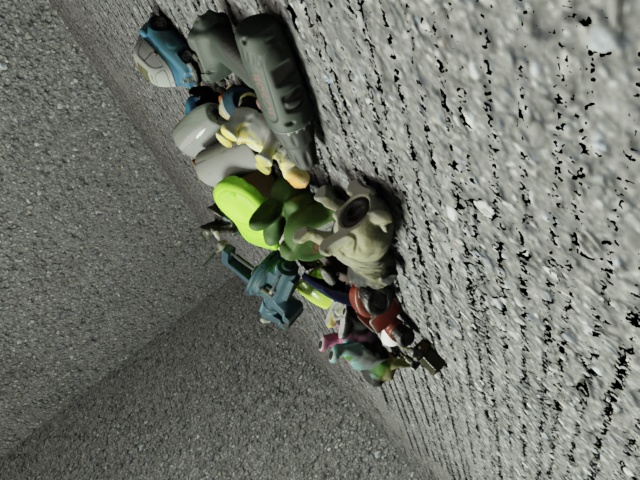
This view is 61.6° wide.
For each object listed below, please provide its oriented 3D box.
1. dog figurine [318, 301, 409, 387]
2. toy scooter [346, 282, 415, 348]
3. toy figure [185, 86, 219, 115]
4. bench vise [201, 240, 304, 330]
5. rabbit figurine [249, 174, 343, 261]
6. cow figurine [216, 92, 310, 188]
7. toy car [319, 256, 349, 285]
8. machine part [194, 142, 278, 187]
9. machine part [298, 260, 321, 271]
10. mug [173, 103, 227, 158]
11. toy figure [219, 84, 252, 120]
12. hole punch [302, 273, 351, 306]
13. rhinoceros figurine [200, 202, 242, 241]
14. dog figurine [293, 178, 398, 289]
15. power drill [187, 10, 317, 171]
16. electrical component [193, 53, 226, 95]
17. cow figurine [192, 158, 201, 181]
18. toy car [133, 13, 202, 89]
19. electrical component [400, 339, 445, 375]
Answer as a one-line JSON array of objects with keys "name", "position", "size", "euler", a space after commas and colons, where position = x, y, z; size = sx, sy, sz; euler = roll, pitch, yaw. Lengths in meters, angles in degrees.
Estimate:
[{"name": "dog figurine", "position": [0.115, 0.236, 1.241], "size": [0.219, 0.191, 0.109], "euler": [20, 177, -25]}, {"name": "toy scooter", "position": [0.102, 0.124, 1.035], "size": [0.183, 0.075, 0.135], "euler": [54, 169, -31]}, {"name": "toy figure", "position": [-0.244, -0.260, 1.148], "size": [0.180, 0.089, 0.082], "euler": [130, 139, -67]}, {"name": "bench vise", "position": [-0.139, 0.089, 1.224], "size": [0.241, 0.129, 0.223], "euler": [35, 149, 10]}, {"name": "rabbit figurine", "position": [-0.038, -0.045, 0.941], "size": [0.170, 0.159, 0.121], "euler": [61, -176, 37]}, {"name": "cow figurine", "position": [-0.074, -0.158, 0.868], "size": [0.167, 0.098, 0.068], "euler": [34, 166, -11]}, {"name": "toy car", "position": [-0.002, -0.003, 1.001], "size": [0.202, 0.089, 0.053], "euler": [46, 162, 17]}, {"name": "machine part", "position": [-0.153, -0.152, 0.986], "size": [0.243, 0.079, 0.079], "euler": [-14, 118, 42]}, {"name": "machine part", "position": [-0.025, 0.013, 1.211], "size": [0.084, 0.039, 0.138], "euler": [36, 147, 25]}, {"name": "mug", "position": [-0.215, -0.214, 1.046], "size": [0.107, 0.109, 0.081], "euler": [-29, 60, 45]}, {"name": "toy figure", "position": [-0.151, -0.240, 0.954], "size": [0.154, 0.058, 0.064], "euler": [-163, 75, -70]}, {"name": "hole punch", "position": [0.035, 0.094, 1.147], "size": [0.115, 0.092, 0.142], "euler": [54, 164, -25]}, {"name": "rhinoceros figurine", "position": [-0.196, -0.068, 1.266], "size": [0.073, 0.190, 0.112], "euler": [25, 139, 56]}, {"name": "dog figurine", "position": [0.082, 0.011, 0.798], "size": [0.190, 0.121, 0.172], "euler": [38, 171, -32]}, {"name": "power drill", "position": [-0.093, -0.220, 0.760], "size": [0.207, 0.086, 0.231], "euler": [47, 165, 33]}, {"name": "electrical component", "position": [-0.205, -0.311, 1.011], "size": [0.094, 0.021, 0.063], "euler": [47, 166, 18]}, {"name": "cow figurine", "position": [-0.238, -0.195, 1.260], "size": [0.195, 0.127, 0.085], "euler": [61, 172, 26]}, {"name": "toy car", "position": [-0.314, -0.359, 1.073], "size": [0.162, 0.103, 0.109], "euler": [51, 168, 10]}, {"name": "electrical component", "position": [0.199, 0.232, 1.049], "size": [0.078, 0.045, 0.102], "euler": [49, 167, 17]}]
